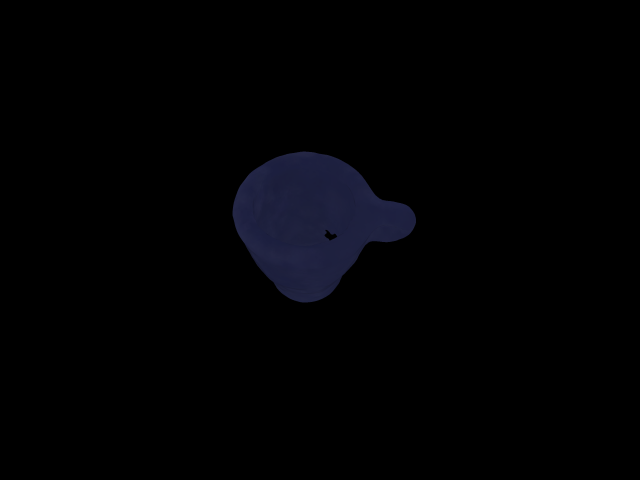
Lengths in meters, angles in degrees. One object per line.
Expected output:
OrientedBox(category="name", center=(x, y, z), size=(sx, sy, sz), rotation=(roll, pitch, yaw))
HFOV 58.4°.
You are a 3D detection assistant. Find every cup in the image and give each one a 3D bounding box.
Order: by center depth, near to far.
OrientedBox(category="cup", center=(0.004, 0.001, 0.400), size=(0.117, 0.095, 0.091), rotation=(3, 56, 2))
